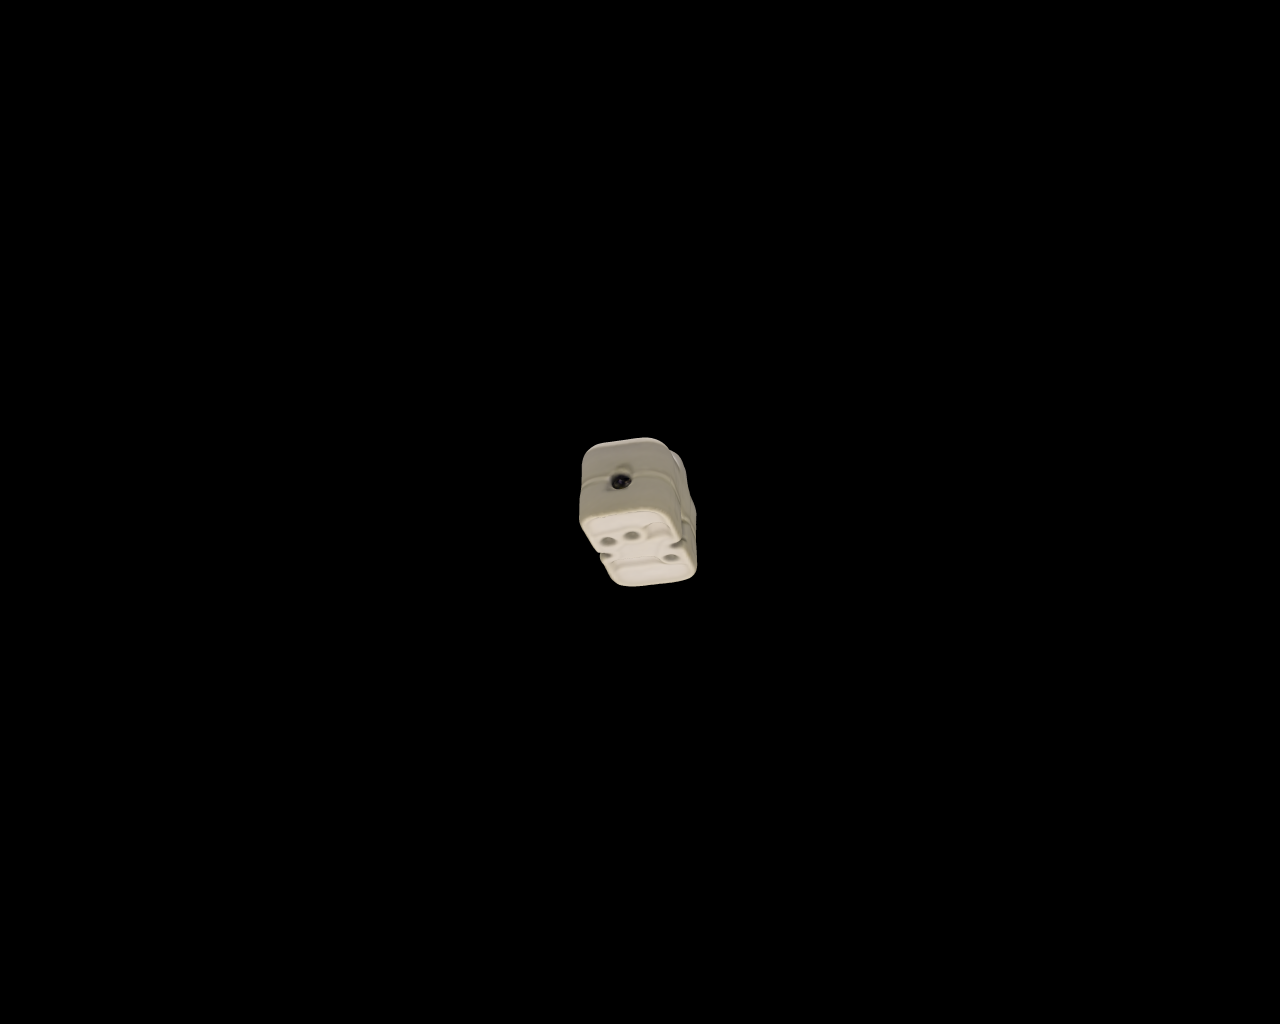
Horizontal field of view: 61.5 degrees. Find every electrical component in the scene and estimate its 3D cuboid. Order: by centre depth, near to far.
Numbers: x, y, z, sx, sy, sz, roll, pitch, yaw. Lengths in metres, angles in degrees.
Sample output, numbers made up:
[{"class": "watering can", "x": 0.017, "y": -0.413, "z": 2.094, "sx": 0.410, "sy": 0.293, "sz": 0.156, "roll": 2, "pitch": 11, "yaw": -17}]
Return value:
[{"class": "electrical component", "x": 0.001, "y": -0.003, "z": 0.650, "sx": 0.054, "sy": 0.059, "sz": 0.095, "roll": -8, "pitch": -31, "yaw": 13}]
